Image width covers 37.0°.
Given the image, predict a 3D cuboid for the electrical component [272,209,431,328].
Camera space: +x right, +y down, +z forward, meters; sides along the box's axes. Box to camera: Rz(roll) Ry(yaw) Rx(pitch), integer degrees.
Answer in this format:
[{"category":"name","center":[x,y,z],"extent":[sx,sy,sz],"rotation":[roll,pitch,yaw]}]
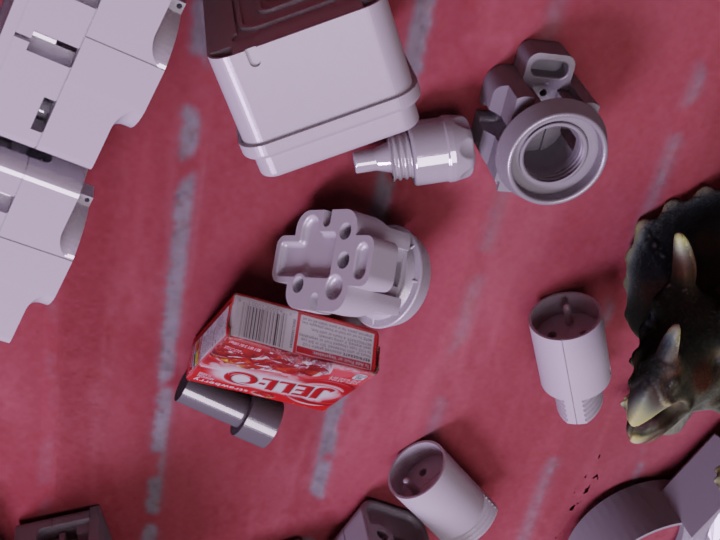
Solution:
[{"category":"electrical component","center":[0.000,0.000,0.575],"extent":[0.057,0.078,0.058],"rotation":[15,81,-41]}]

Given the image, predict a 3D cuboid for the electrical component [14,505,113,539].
[{"category":"electrical component","center":[-0.178,0.233,0.649],"extent":[0.062,0.150,0.089],"rotation":[-12,126,-4]}]

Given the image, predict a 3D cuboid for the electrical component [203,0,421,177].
[{"category":"electrical component","center":[-0.023,-0.098,0.473],"extent":[0.078,0.113,0.057],"rotation":[-19,123,2]}]

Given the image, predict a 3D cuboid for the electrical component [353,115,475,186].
[{"category":"electrical component","center":[0.027,-0.060,0.558],"extent":[0.061,0.035,0.035],"rotation":[-9,126,-2]}]

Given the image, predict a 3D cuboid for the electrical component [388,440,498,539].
[{"category":"electrical component","center":[0.058,0.152,0.707],"extent":[0.043,0.043,0.081],"rotation":[-33,124,12]}]

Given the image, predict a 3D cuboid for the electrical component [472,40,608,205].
[{"category":"electrical component","center":[0.093,-0.069,0.551],"extent":[0.058,0.057,0.078],"rotation":[3,124,-14]}]

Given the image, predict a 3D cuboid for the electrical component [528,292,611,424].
[{"category":"electrical component","center":[0.130,0.058,0.656],"extent":[0.043,0.043,0.081],"rotation":[-17,126,1]}]

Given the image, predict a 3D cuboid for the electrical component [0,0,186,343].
[{"category":"electrical component","center":[-0.138,-0.072,0.472],"extent":[0.060,0.105,0.186],"rotation":[21,118,-23]}]

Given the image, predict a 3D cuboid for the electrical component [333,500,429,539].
[{"category":"electrical component","center":[0.014,0.208,0.705],"extent":[0.054,0.095,0.059],"rotation":[23,117,-25]}]
